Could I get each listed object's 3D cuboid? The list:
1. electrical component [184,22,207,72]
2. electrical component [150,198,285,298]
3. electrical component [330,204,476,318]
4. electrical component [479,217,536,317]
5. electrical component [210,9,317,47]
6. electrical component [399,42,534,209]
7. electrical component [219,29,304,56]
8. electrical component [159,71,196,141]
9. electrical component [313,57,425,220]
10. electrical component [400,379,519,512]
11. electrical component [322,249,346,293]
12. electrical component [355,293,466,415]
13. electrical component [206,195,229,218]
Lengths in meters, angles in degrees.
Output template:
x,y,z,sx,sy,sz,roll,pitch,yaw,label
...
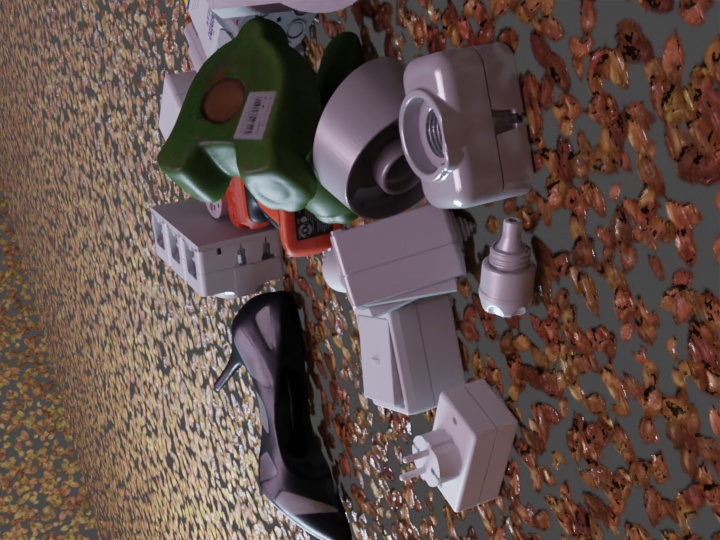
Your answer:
x,y,z,sx,sy,sz,roll,pitch,yaw,label
-0.146,-0.213,1.064,0.081,0.043,0.043,65,153,24,electrical component
-0.149,-0.026,1.116,0.150,0.089,0.061,33,132,56,electrical component
0.035,-0.008,0.736,0.062,0.096,0.061,33,-139,-83,electrical component
0.094,-0.003,0.676,0.035,0.035,0.061,40,135,52,electrical component
-0.077,-0.217,0.873,0.051,0.080,0.080,54,148,31,electrical component
0.063,-0.088,0.664,0.054,0.059,0.095,5,108,64,electrical component
-0.084,-0.181,0.924,0.081,0.064,0.042,55,148,37,electrical component
-0.170,-0.156,1.123,0.061,0.062,0.096,63,153,26,electrical component
0.015,-0.086,0.728,0.064,0.099,0.099,50,145,34,electrical component
0.062,0.130,0.765,0.047,0.076,0.083,52,147,41,electrical component
0.000,0.000,0.870,0.078,0.040,0.040,7,109,64,electrical component
0.034,0.054,0.803,0.062,0.061,0.096,4,106,65,electrical component
-0.130,-0.084,1.095,0.055,0.047,0.055,42,139,51,electrical component
